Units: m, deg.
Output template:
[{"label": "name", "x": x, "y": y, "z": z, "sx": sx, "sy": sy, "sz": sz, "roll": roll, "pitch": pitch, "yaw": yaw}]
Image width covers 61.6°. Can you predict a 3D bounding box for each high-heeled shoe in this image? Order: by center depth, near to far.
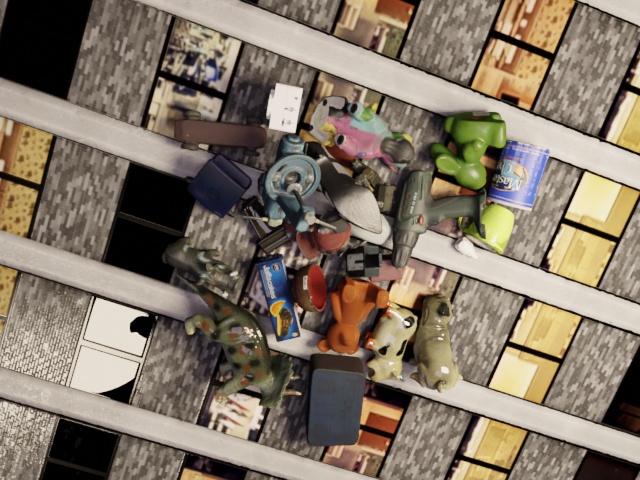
[{"label": "high-heeled shoe", "x": 0.042, "y": -0.113, "z": 1.186, "sx": 0.086, "sy": 0.145, "sz": 0.248, "roll": -38, "pitch": 102, "yaw": -4}]

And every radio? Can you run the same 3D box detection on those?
[{"label": "radio", "x": 0.036, "y": 0.391, "z": 1.309, "sx": 0.131, "sy": 0.073, "sz": 0.229, "roll": 2, "pitch": 113, "yaw": -4}]

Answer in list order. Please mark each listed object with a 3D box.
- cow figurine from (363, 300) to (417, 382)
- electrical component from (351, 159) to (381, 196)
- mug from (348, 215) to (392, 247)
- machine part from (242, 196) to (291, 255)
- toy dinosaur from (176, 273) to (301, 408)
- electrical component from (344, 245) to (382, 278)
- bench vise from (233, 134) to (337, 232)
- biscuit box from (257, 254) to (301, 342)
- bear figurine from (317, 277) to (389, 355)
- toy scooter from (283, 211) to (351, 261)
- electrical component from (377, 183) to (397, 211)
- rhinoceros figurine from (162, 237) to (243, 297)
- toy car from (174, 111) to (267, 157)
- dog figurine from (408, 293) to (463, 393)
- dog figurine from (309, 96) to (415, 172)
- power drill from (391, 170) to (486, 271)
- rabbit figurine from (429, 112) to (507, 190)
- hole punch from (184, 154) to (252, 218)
[{"label": "cow figurine", "x": 0.172, "y": 0.256, "z": 1.301, "sx": 0.127, "sy": 0.085, "sz": 0.194, "roll": 26, "pitch": 99, "yaw": -1}, {"label": "electrical component", "x": 0.103, "y": -0.139, "z": 1.209, "sx": 0.078, "sy": 0.102, "sz": 0.045, "roll": 37, "pitch": 91, "yaw": 13}, {"label": "mug", "x": 0.105, "y": -0.028, "z": 1.240, "sx": 0.107, "sy": 0.081, "sz": 0.109, "roll": 30, "pitch": 104, "yaw": -13}, {"label": "machine part", "x": -0.132, "y": -0.036, "z": 1.248, "sx": 0.084, "sy": 0.039, "sz": 0.138, "roll": -27, "pitch": 103, "yaw": 8}, {"label": "toy dinosaur", "x": -0.181, "y": 0.239, "z": 1.242, "sx": 0.192, "sy": 0.131, "sz": 0.404, "roll": -19, "pitch": 106, "yaw": 11}, {"label": "electrical component", "x": 0.107, "y": 0.048, "z": 1.214, "sx": 0.047, "sy": 0.119, "sz": 0.074, "roll": 3, "pitch": 79, "yaw": -41}, {"label": "bench vise", "x": -0.066, "y": -0.089, "z": 1.113, "sx": 0.129, "sy": 0.241, "sz": 0.223, "roll": 10, "pitch": 122, "yaw": -32}, {"label": "biscuit box", "x": -0.097, "y": 0.135, "z": 1.273, "sx": 0.063, "sy": 0.059, "sz": 0.202, "roll": -13, "pitch": 102, "yaw": 0}, {"label": "bear figurine", "x": 0.070, "y": 0.189, "z": 1.258, "sx": 0.120, "sy": 0.132, "sz": 0.195, "roll": 14, "pitch": 95, "yaw": -15}, {"label": "toy scooter", "x": -0.003, "y": -0.004, "z": 1.221, "sx": 0.184, "sy": 0.075, "sz": 0.135, "roll": 12, "pitch": 128, "yaw": 36}, {"label": "electrical component", "x": 0.149, "y": -0.098, "z": 1.223, "sx": 0.021, "sy": 0.094, "sz": 0.063, "roll": 14, "pitch": 104, "yaw": 32}, {"label": "rhinoceros figurine", "x": -0.263, "y": 0.060, "z": 1.225, "sx": 0.190, "sy": 0.112, "sz": 0.073, "roll": 28, "pitch": 97, "yaw": 0}, {"label": "toy car", "x": -0.219, "y": -0.235, "z": 1.194, "sx": 0.202, "sy": 0.053, "sz": 0.089, "roll": 3, "pitch": 97, "yaw": -7}, {"label": "dog figurine", "x": 0.276, "y": 0.237, "z": 1.259, "sx": 0.121, "sy": 0.172, "sz": 0.190, "roll": -3, "pitch": 109, "yaw": -13}, {"label": "dog figurine", "x": 0.107, "y": -0.226, "z": 1.191, "sx": 0.219, "sy": 0.192, "sz": 0.108, "roll": 17, "pitch": 99, "yaw": -41}, {"label": "power drill", "x": 0.268, "y": -0.041, "z": 1.206, "sx": 0.208, "sy": 0.086, "sz": 0.232, "roll": 2, "pitch": 82, "yaw": 24}, {"label": "rabbit figurine", "x": 0.331, "y": -0.190, "z": 1.199, "sx": 0.159, "sy": 0.121, "sz": 0.170, "roll": -2, "pitch": 117, "yaw": 1}, {"label": "hole punch", "x": -0.227, "y": -0.118, "z": 1.202, "sx": 0.142, "sy": 0.092, "sz": 0.116, "roll": 39, "pitch": 101, "yaw": -13}]
